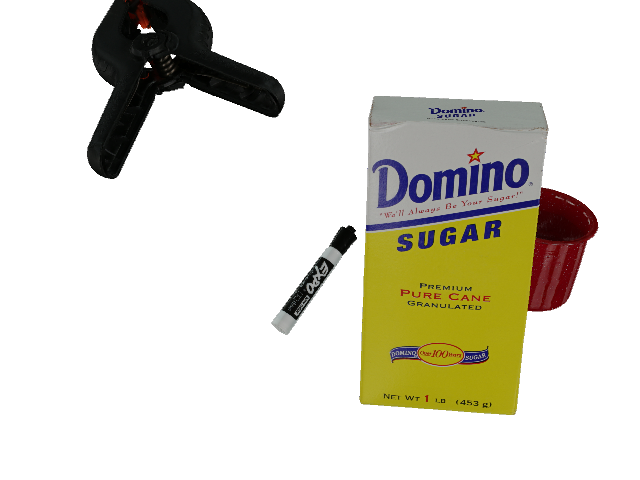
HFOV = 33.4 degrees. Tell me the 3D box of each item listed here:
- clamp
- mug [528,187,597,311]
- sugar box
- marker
[{"bbox_3d":[-0.090,-0.112,0.671,0.120,0.171,0.039,-11,-42,-4],"label":"clamp"},{"bbox_3d":[0.187,0.003,0.966,0.093,0.081,0.117,-14,40,-29],"label":"mug"},{"bbox_3d":[0.070,0.011,0.590,0.093,0.176,0.048,3,29,6],"label":"sugar box"},{"bbox_3d":[-0.004,0.035,1.002,0.020,0.121,0.020,33,-16,10],"label":"marker"}]
